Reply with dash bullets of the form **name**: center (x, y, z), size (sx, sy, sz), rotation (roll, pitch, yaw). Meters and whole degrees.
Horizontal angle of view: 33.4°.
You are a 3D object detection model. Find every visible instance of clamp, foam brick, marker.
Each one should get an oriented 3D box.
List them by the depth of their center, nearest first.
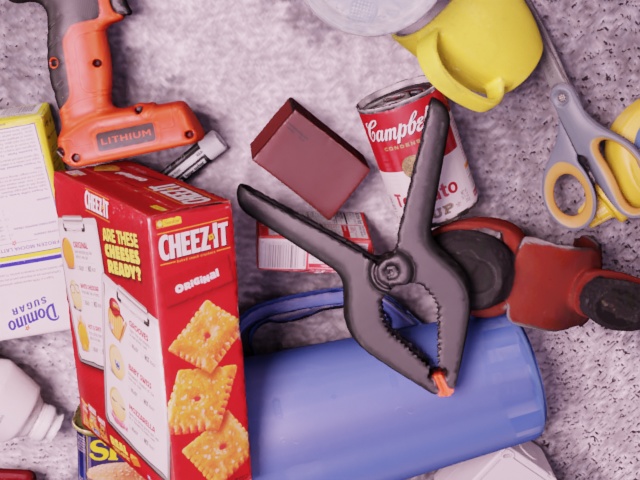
- **clamp**: center (0.058, 0.011, 0.773), size (0.165, 0.036, 0.210), rotation (-30, 94, 10)
- **foam brick**: center (-0.008, -0.064, 0.824), size (0.078, 0.051, 0.053), rotation (39, 100, -15)
- **marker**: center (-0.125, -0.043, 0.842), size (0.121, 0.020, 0.020), rotation (-38, 106, 9)

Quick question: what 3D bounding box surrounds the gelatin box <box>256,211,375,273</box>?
- **gelatin box**: center (-0.005, 0.001, 0.834), size (0.089, 0.073, 0.030), rotation (2, 108, -4)

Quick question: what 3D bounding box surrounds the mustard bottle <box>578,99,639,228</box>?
- **mustard bottle**: center (0.282, -0.076, 0.831), size (0.192, 0.058, 0.096), rotation (-40, 104, 10)

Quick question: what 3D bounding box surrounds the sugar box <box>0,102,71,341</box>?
- **sugar box**: center (-0.238, -0.012, 0.833), size (0.093, 0.048, 0.176), rotation (-9, 112, 1)

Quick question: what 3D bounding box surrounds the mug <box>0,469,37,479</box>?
- **mug**: center (-0.283, 0.239, 0.897), size (0.081, 0.093, 0.117), rotation (4, 139, -9)

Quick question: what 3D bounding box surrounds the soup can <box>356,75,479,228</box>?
- **soup can**: center (0.076, -0.067, 0.819), size (0.068, 0.068, 0.102), rotation (-20, 109, 3)

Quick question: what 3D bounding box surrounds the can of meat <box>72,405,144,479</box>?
- **can of meat**: center (-0.154, 0.182, 0.896), size (0.102, 0.057, 0.084), rotation (2, 111, -3)

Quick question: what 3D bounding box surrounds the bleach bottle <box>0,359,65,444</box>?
- **bleach bottle**: center (-0.326, 0.102, 0.849), size (0.250, 0.068, 0.103), rotation (29, 137, -16)

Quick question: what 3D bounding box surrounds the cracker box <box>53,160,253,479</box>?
- **cracker box**: center (-0.122, 0.061, 0.778), size (0.071, 0.164, 0.214), rotation (-14, 111, -33)

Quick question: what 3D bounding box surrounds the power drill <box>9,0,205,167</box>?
- **power drill**: center (-0.141, -0.156, 0.775), size (0.184, 0.057, 0.187), rotation (-13, 97, 2)

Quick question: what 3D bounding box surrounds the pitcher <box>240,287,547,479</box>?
- **pitcher**: center (0.048, 0.123, 0.857), size (0.243, 0.145, 0.149), rotation (-14, 120, -2)

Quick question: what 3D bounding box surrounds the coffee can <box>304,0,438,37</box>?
- **coffee can**: center (0.029, -0.200, 0.734), size (0.103, 0.140, 0.103), rotation (-1, 108, -3)

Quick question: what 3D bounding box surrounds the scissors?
- **scissors**: center (0.179, -0.093, 0.823), size (0.096, 0.016, 0.202), rotation (-43, 78, 36)
